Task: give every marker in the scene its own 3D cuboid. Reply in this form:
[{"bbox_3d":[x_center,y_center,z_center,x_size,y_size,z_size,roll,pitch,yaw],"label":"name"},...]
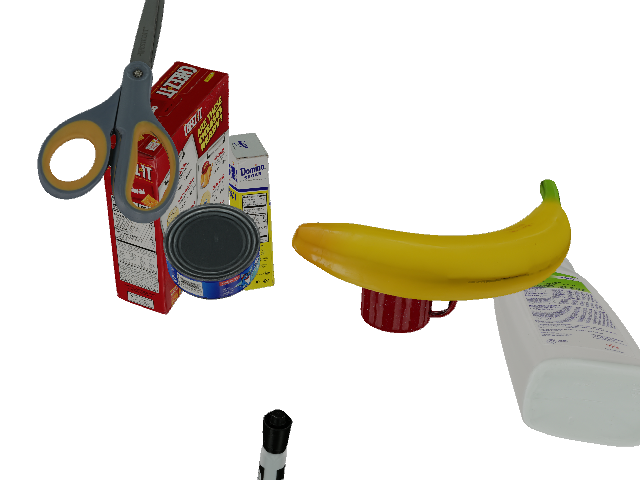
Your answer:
[{"bbox_3d":[-0.034,0.162,0.716,0.020,0.121,0.020,6,32,-4],"label":"marker"}]

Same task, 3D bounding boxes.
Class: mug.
[{"bbox_3d":[0.100,0.055,1.220,0.117,0.081,0.093,10,24,16],"label":"mug"}]

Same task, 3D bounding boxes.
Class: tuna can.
[{"bbox_3d":[-0.096,0.010,0.950,0.086,0.086,0.034,0,-37,-1],"label":"tuna can"}]

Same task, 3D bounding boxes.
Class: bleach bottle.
[{"bbox_3d":[0.192,0.065,0.852,0.102,0.068,0.250,8,23,-1],"label":"bleach bottle"}]

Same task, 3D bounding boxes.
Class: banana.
[{"bbox_3d":[0.080,0.006,0.615,0.197,0.037,0.070,-9,40,-33],"label":"banana"}]

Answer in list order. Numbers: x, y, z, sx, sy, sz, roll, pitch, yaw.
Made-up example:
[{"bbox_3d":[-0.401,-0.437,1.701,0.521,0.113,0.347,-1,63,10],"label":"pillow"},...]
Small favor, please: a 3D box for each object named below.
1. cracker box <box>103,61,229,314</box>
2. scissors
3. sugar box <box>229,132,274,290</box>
[{"bbox_3d":[-0.160,-0.056,1.133,0.072,0.214,0.164,16,43,14],"label":"cracker box"},{"bbox_3d":[-0.138,-0.099,0.695,0.096,0.202,0.016,-5,-29,-13],"label":"scissors"},{"bbox_3d":[-0.089,-0.037,1.332,0.048,0.176,0.093,-9,24,-10],"label":"sugar box"}]
